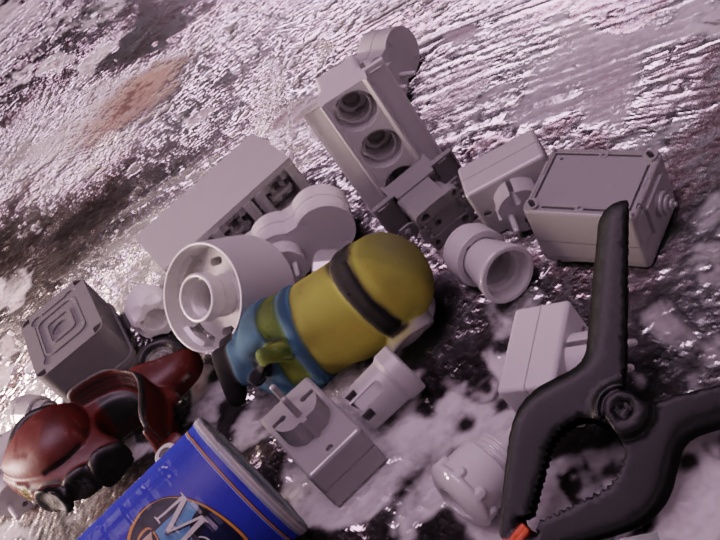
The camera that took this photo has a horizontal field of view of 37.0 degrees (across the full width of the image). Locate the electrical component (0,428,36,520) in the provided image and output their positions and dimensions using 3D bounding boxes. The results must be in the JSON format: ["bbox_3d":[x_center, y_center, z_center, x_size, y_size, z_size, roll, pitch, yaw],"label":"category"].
[{"bbox_3d":[-0.296,0.182,0.908,0.077,0.043,0.079,-43,44,-14],"label":"electrical component"}]

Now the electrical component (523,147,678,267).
[{"bbox_3d":[0.172,-0.041,0.736,0.096,0.061,0.061,6,53,36],"label":"electrical component"}]

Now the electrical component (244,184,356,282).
[{"bbox_3d":[-0.065,-0.010,0.914,0.138,0.052,0.073,-31,35,11],"label":"electrical component"}]

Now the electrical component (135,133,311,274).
[{"bbox_3d":[-0.121,-0.045,0.996,0.150,0.061,0.089,-43,35,-7],"label":"electrical component"}]

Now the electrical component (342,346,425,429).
[{"bbox_3d":[0.016,0.082,0.747,0.046,0.040,0.040,-44,35,-1],"label":"electrical component"}]

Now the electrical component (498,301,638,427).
[{"bbox_3d":[0.134,0.057,0.663,0.077,0.047,0.065,-13,43,35],"label":"electrical component"}]

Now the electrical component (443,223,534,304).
[{"bbox_3d":[0.092,-0.006,0.776,0.045,0.045,0.055,-43,34,-7],"label":"electrical component"}]

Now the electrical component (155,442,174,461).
[{"bbox_3d":[-0.122,0.148,0.774,0.043,0.062,0.043,-24,37,19],"label":"electrical component"}]

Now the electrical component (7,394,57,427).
[{"bbox_3d":[-0.288,0.129,0.969,0.061,0.035,0.035,-4,47,35],"label":"electrical component"}]

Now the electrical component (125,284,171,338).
[{"bbox_3d":[-0.196,0.033,0.989,0.043,0.043,0.062,-41,34,-5],"label":"electrical component"}]

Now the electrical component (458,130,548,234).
[{"bbox_3d":[0.118,-0.055,0.806,0.066,0.047,0.076,-28,36,14],"label":"electrical component"}]

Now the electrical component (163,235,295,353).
[{"bbox_3d":[-0.110,0.021,0.880,0.099,0.064,0.099,2,94,37],"label":"electrical component"}]

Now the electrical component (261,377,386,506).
[{"bbox_3d":[-0.036,0.105,0.734,0.047,0.075,0.083,-43,35,-8],"label":"electrical component"}]

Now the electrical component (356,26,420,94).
[{"bbox_3d":[0.021,-0.179,1.030,0.074,0.052,0.138,2,51,43],"label":"electrical component"}]

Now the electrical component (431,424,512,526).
[{"bbox_3d":[0.077,0.119,0.647,0.062,0.048,0.048,-41,34,-16],"label":"electrical component"}]

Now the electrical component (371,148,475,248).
[{"bbox_3d":[0.056,-0.053,0.865,0.081,0.042,0.064,-40,38,-1],"label":"electrical component"}]

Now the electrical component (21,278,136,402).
[{"bbox_3d":[-0.258,0.069,0.991,0.078,0.057,0.113,-40,34,-3],"label":"electrical component"}]

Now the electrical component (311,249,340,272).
[{"bbox_3d":[0.000,0.000,0.855,0.065,0.044,0.044,-10,43,27],"label":"electrical component"}]

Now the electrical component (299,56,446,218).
[{"bbox_3d":[0.013,-0.114,0.903,0.079,0.121,0.063,-31,32,9],"label":"electrical component"}]
